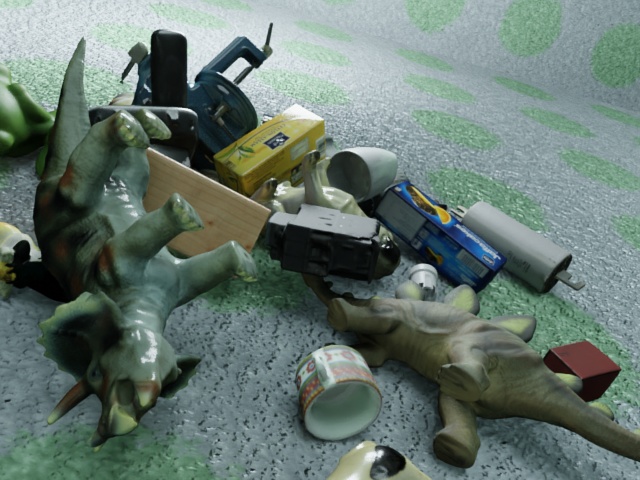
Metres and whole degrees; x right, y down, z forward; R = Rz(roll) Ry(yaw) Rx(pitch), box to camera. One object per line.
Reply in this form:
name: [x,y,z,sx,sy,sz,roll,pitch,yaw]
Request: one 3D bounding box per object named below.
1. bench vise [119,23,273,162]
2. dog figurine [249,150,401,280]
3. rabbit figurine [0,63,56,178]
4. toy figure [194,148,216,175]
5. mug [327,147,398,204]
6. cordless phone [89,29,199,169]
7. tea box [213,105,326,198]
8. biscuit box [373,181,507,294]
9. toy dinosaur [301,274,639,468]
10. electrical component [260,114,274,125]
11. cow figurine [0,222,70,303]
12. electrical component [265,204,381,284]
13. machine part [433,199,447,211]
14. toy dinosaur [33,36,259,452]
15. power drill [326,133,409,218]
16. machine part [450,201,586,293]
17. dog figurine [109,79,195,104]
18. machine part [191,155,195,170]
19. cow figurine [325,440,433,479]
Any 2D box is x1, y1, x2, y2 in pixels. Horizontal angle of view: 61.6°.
bench vise: [-0.168,-0.241,0.828,0.223,0.129,0.240,41,67,-8]
dog figurine: [-0.001,-0.003,0.745,0.190,0.172,0.121,58,23,7]
rabbit figurine: [-0.408,-0.167,0.775,0.159,0.121,0.170,40,23,28]
toy figure: [-0.149,-0.130,0.895,0.154,0.057,0.064,16,36,-11]
mug: [0.063,-0.105,0.826,0.110,0.080,0.107,12,22,39]
cordless phone: [-0.231,-0.180,0.696,0.146,0.184,0.089,-4,16,-28]
tea box: [-0.071,-0.120,0.818,0.068,0.098,0.169,36,58,28]
biscuit box: [0.180,-0.005,0.817,0.203,0.059,0.063,42,36,19]
toy dinosaur: [0.167,0.132,0.572,0.472,0.105,0.198,31,33,25]
electrical component: [-0.092,-0.195,1.011,0.048,0.074,0.119,14,35,-6]
cow figurine: [-0.275,0.031,0.561,0.167,0.068,0.098,7,37,-15]
electrical component: [0.004,0.000,0.640,0.134,0.058,0.115,11,15,2]
machine part: [0.195,-0.038,0.933,0.084,0.039,0.139,14,29,-15]
toy dinosaur: [-0.198,-0.006,0.494,0.405,0.192,0.131,54,4,29]
power drill: [0.033,-0.108,0.928,0.232,0.085,0.208,-17,40,-42]
machine part: [0.313,0.009,0.874,0.079,0.079,0.243,-15,44,-42]
dog figurine: [-0.250,-0.201,0.917,0.192,0.108,0.219,34,39,22]
machine part: [-0.270,-0.105,0.793,0.179,0.056,0.179,12,32,-8]
cow figurine: [0.001,0.214,0.380,0.127,0.085,0.195,40,39,24]
